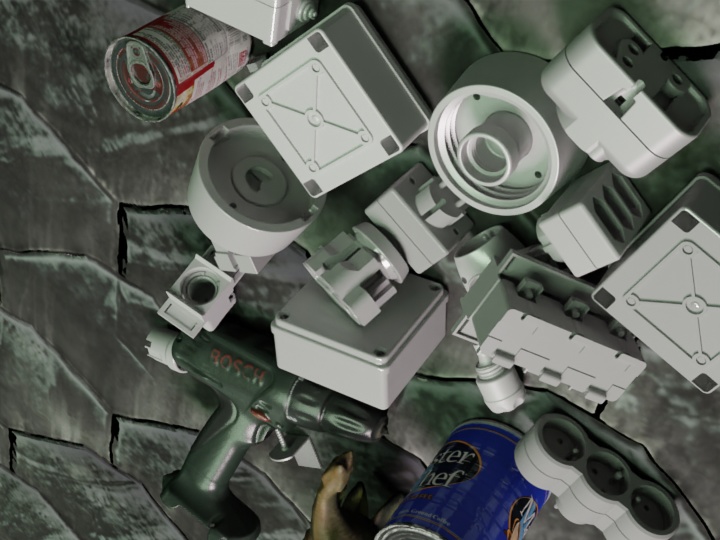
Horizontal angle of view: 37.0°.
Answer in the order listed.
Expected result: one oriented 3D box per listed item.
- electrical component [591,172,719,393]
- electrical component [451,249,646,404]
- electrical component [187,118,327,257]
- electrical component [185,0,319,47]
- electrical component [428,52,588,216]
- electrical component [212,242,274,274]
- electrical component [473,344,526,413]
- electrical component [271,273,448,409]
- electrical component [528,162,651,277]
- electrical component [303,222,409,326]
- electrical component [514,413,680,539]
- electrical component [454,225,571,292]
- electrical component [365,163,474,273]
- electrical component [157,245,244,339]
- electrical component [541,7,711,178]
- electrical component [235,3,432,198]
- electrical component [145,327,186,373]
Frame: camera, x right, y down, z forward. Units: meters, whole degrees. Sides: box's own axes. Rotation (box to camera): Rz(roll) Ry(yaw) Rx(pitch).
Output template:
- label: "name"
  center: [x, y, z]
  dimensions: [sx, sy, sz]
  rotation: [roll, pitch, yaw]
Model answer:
- label: "electrical component"
  center: [0.232, 0.010, 0.720]
  dimensions: [0.109, 0.056, 0.108]
  rotation: [41, 136, 4]
- label: "electrical component"
  center: [0.139, 0.044, 0.765]
  dimensions: [0.121, 0.063, 0.078]
  rotation: [22, 120, -21]
- label: "electrical component"
  center: [-0.088, -0.062, 0.872]
  dimensions: [0.108, 0.108, 0.060]
  rotation: [43, 142, 2]
- label: "electrical component"
  center: [-0.071, -0.211, 0.779]
  dimensions: [0.096, 0.062, 0.061]
  rotation: [28, 134, 17]
- label: "electrical component"
  center: [0.098, -0.089, 0.744]
  dimensions: [0.108, 0.060, 0.108]
  rotation: [20, 131, 24]
- label: "electrical component"
  center: [-0.107, -0.031, 0.952]
  dimensions: [0.066, 0.048, 0.055]
  rotation: [5, 131, 34]
- label: "electrical component"
  center: [0.110, 0.085, 0.882]
  dimensions: [0.035, 0.035, 0.061]
  rotation: [-13, 110, 42]
- label: "electrical component"
  center: [0.001, 0.047, 0.882]
  dimensions: [0.109, 0.108, 0.056]
  rotation: [19, 133, 25]
- label: "electrical component"
  center: [0.149, -0.029, 0.746]
  dimensions: [0.077, 0.066, 0.047]
  rotation: [-28, 102, 45]
- label: "electrical component"
  center: [0.000, 0.000, 0.834]
  dimensions: [0.078, 0.057, 0.058]
  rotation: [41, 170, 46]
- label: "electrical component"
  center: [0.186, 0.185, 0.887]
  dimensions: [0.138, 0.052, 0.073]
  rotation: [37, 136, 8]
- label: "electrical component"
  center: [0.122, 0.004, 0.807]
  dimensions: [0.079, 0.044, 0.077]
  rotation: [-24, 105, 45]
- label: "electrical component"
  center: [0.056, -0.048, 0.815]
  dimensions: [0.065, 0.047, 0.077]
  rotation: [49, 136, -4]
- label: "electrical component"
  center: [-0.144, 0.024, 1.000]
  dimensions: [0.042, 0.081, 0.063]
  rotation: [34, 164, 13]
- label: "electrical component"
  center: [0.165, -0.109, 0.683]
  dimensions: [0.095, 0.054, 0.059]
  rotation: [46, 136, -1]
- label: "electrical component"
  center: [-0.020, -0.125, 0.806]
  dimensions: [0.109, 0.056, 0.108]
  rotation: [-24, 107, 44]
- label: "electrical component"
  center: [-0.192, 0.080, 1.102]
  dimensions: [0.046, 0.040, 0.040]
  rotation: [16, 129, 35]
